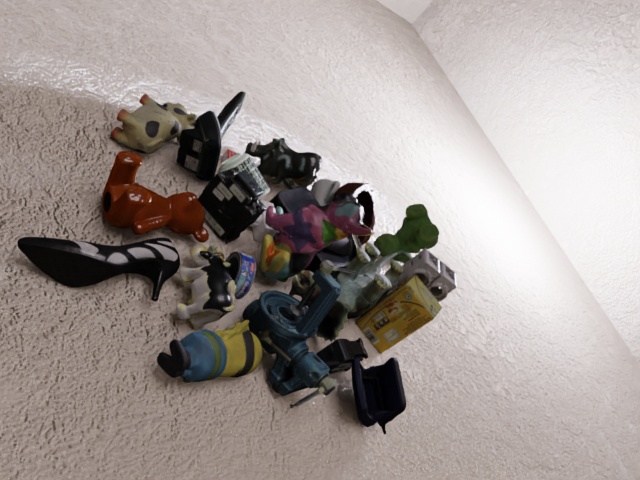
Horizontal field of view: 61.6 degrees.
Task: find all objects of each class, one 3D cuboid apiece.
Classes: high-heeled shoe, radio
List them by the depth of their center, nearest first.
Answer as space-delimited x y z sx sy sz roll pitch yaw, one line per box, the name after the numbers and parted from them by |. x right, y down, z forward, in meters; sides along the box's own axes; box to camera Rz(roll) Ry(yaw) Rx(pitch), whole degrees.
-0.337 0.011 0.859 0.248 0.086 0.145 31 34 -33 | high-heeled shoe
-0.026 -0.012 1.247 0.131 0.073 0.229 -15 66 -54 | radio

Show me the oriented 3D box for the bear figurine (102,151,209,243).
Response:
-0.279 -0.065 0.963 0.196 0.132 0.120 6 52 -38 | bear figurine

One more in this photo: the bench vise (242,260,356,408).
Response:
-0.029 0.148 0.936 0.129 0.240 0.224 9 31 -49 | bench vise

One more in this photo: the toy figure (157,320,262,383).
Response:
-0.170 0.186 0.865 0.180 0.082 0.089 -1 75 -58 | toy figure

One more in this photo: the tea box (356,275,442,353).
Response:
0.174 0.166 1.199 0.098 0.169 0.068 52 33 4 | tea box

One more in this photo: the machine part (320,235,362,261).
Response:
0.047 0.004 1.214 0.139 0.039 0.084 10 58 -48 | machine part

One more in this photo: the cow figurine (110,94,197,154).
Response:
-0.331 -0.239 1.122 0.127 0.085 0.195 35 32 -8 | cow figurine

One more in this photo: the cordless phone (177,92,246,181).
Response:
-0.221 -0.231 1.157 0.089 0.146 0.184 29 55 -2 | cordless phone

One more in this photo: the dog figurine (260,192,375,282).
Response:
-0.002 -0.003 1.081 0.108 0.219 0.191 17 78 -78 | dog figurine

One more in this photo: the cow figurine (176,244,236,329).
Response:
-0.191 0.065 0.939 0.068 0.098 0.167 53 22 -46 | cow figurine

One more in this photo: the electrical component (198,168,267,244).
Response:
-0.177 -0.074 1.080 0.115 0.134 0.058 50 32 0 | electrical component

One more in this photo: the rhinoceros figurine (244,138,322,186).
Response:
-0.091 -0.190 1.306 0.190 0.112 0.073 13 14 6 | rhinoceros figurine

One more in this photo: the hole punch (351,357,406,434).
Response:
0.098 0.293 1.038 0.092 0.115 0.142 3 52 -19 | hole punch

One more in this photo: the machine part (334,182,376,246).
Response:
0.081 -0.060 1.352 0.056 0.179 0.179 11 22 29 | machine part

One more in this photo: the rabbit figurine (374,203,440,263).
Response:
0.225 -0.005 1.476 0.159 0.170 0.121 76 -8 -65 | rabbit figurine

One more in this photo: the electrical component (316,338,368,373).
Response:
0.029 0.230 1.056 0.119 0.075 0.048 6 52 -43 | electrical component

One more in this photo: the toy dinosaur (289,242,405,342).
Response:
0.076 0.112 1.172 0.131 0.192 0.404 49 17 16 | toy dinosaur

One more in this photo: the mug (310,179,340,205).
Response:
0.012 -0.097 1.355 0.080 0.109 0.107 38 46 -19 | mug
